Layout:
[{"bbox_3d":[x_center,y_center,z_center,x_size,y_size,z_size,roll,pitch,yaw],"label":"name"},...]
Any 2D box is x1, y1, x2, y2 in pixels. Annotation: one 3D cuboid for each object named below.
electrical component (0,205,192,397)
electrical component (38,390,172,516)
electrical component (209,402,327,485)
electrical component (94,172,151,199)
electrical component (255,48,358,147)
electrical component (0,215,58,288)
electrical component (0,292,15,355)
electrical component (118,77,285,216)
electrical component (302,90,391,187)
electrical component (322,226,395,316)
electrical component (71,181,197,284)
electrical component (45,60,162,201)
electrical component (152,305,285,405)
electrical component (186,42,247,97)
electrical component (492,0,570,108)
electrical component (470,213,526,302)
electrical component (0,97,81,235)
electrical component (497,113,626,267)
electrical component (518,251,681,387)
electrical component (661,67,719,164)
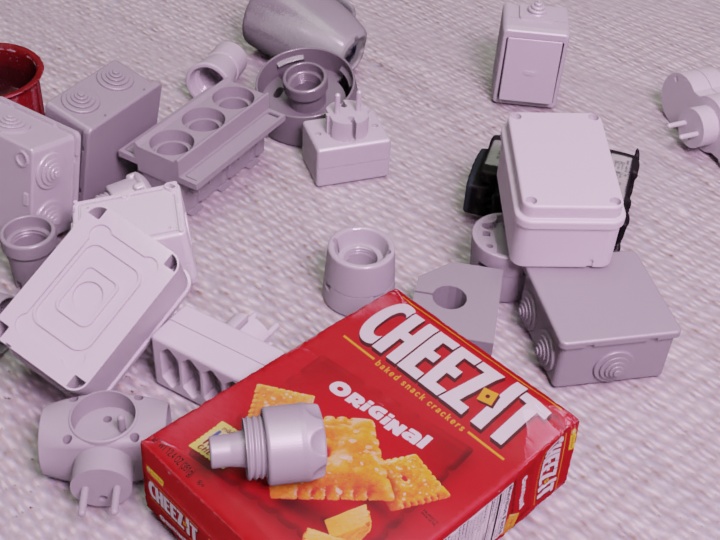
[{"bbox_3d":[-0.175,0.025,0.715,0.078,0.057,0.113,34,74,10],"label":"electrical component"},{"bbox_3d":[-0.157,0.117,0.660,0.077,0.044,0.079,-1,42,-5],"label":"electrical component"},{"bbox_3d":[-0.050,0.095,0.582,0.062,0.043,0.043,-5,42,-10],"label":"electrical component"},{"bbox_3d":[-0.191,-0.046,0.845,0.062,0.048,0.048,-23,48,-18],"label":"electrical component"},{"bbox_3d":[-0.047,-0.154,0.981,0.099,0.064,0.099,-1,54,2],"label":"electrical component"},{"bbox_3d":[-0.244,-0.011,0.798,0.040,0.046,0.040,2,41,-2],"label":"electrical component"},{"bbox_3d":[-0.288,0.041,0.738,0.077,0.043,0.079,14,42,11],"label":"electrical component"},{"bbox_3d":[-0.129,-0.102,0.897,0.079,0.063,0.121,24,45,21],"label":"electrical component"},{"bbox_3d":[-0.011,-0.119,0.915,0.066,0.076,0.047,-10,43,-15],"label":"electrical component"},{"bbox_3d":[0.000,0.000,0.803,0.055,0.047,0.055,2,41,-2],"label":"electrical component"},{"bbox_3d":[-0.174,-0.017,0.804,0.096,0.061,0.061,-12,44,-5],"label":"electrical component"},{"bbox_3d":[-0.212,-0.112,0.878,0.048,0.099,0.099,33,48,12],"label":"electrical component"},{"bbox_3d":[-0.085,0.055,0.734,0.083,0.047,0.075,23,45,21],"label":"electrical component"},{"bbox_3d":[-0.132,-0.188,1.013,0.044,0.044,0.065,12,37,9],"label":"electrical component"},{"bbox_3d":[0.161,-0.205,1.012,0.062,0.096,0.061,6,42,2],"label":"electrical component"},{"bbox_3d":[0.110,-0.009,0.821,0.055,0.047,0.055,2,41,-2],"label":"electrical component"},{"bbox_3d":[-0.267,-0.075,0.831,0.100,0.099,0.048,25,32,22],"label":"electrical component"},{"bbox_3d":[0.146,-0.061,0.792,0.078,0.057,0.113,1,46,-2],"label":"electrical component"},{"bbox_3d":[0.169,0.035,0.774,0.100,0.048,0.099,-5,42,-10],"label":"electrical component"},{"bbox_3d":[0.314,-0.131,0.972,0.074,0.052,0.138,-13,44,-18],"label":"electrical component"}]
